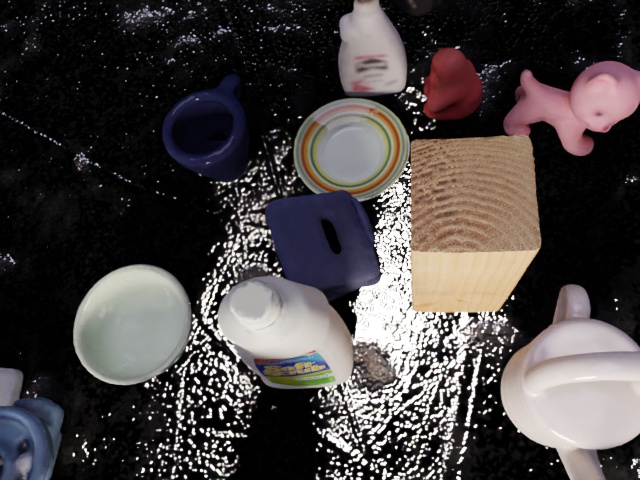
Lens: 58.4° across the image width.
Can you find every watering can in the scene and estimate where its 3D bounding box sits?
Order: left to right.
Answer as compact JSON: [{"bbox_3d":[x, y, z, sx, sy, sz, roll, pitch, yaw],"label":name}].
[{"bbox_3d":[0.211,0.122,0.453,0.101,0.194,0.172,-21,69,2],"label":"watering can"}]

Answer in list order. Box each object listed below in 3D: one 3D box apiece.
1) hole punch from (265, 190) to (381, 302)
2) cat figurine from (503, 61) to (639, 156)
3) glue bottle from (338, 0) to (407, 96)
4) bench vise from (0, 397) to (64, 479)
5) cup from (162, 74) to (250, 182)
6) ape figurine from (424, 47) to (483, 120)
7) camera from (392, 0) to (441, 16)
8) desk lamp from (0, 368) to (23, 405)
[{"bbox_3d":[0.005,0.002,0.583,0.101,0.091,0.108,-21,69,2],"label":"hole punch"},{"bbox_3d":[0.260,-0.145,0.578,0.127,0.118,0.067,17,75,15],"label":"cat figurine"},{"bbox_3d":[0.052,-0.214,0.607,0.078,0.173,0.037,-8,70,7],"label":"glue bottle"},{"bbox_3d":[-0.291,0.235,0.482,0.121,0.220,0.207,-21,69,2],"label":"bench vise"},{"bbox_3d":[-0.111,-0.117,0.641,0.091,0.095,0.118,20,75,15],"label":"cup"},{"bbox_3d":[0.140,-0.175,0.622,0.076,0.092,0.078,33,79,18],"label":"ape figurine"},{"bbox_3d":[0.123,-0.350,0.681,0.143,0.101,0.137,27,77,17],"label":"camera"},{"bbox_3d":[-0.397,0.205,0.513,0.117,0.214,0.203,0,71,9],"label":"desk lamp"}]
